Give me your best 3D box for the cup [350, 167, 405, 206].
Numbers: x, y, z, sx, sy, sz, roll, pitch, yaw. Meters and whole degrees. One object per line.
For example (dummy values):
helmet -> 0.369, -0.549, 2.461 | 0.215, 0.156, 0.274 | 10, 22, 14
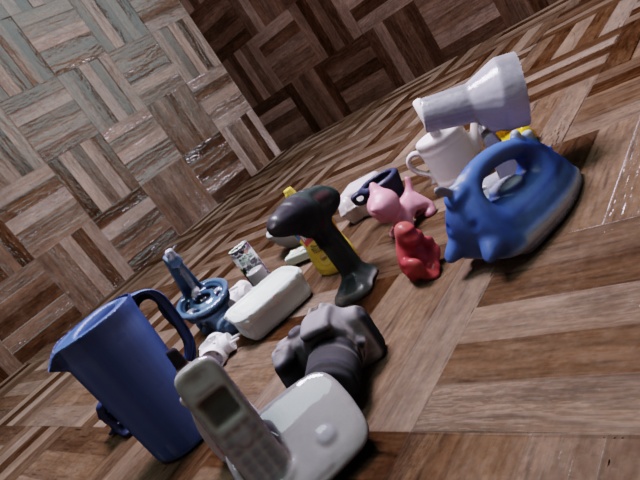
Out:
cup -> 0.132, -0.084, 1.205 | 0.117, 0.095, 0.092 | -29, 16, 18

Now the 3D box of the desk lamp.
desk lamp -> 0.272, -0.174, 0.953 | 0.203, 0.214, 0.118 | -29, 16, 18

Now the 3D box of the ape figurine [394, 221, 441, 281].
ape figurine -> 0.144, 0.013, 0.880 | 0.078, 0.092, 0.076 | -41, 16, -23

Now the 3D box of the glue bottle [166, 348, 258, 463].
glue bottle -> -0.140, 0.205, 0.730 | 0.078, 0.173, 0.037 | -31, 16, 14

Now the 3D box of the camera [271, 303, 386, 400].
camera -> 0.001, 0.154, 0.730 | 0.143, 0.101, 0.137 | -30, 16, 17

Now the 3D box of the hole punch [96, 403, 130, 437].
hole punch -> -0.367, 0.302, 1.073 | 0.109, 0.091, 0.100 | -44, 18, -33

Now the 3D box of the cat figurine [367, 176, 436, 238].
cat figurine -> 0.142, -0.069, 1.091 | 0.128, 0.118, 0.067 | -41, 16, -23

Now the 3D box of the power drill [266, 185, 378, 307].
power drill -> 0.009, 0.003, 0.971 | 0.075, 0.209, 0.230 | -27, 17, 25

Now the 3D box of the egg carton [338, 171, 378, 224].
egg carton -> 0.104, -0.104, 1.377 | 0.107, 0.069, 0.150 | -25, 17, 31

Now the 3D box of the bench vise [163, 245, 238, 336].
bench vise -> -0.278, 0.115, 1.215 | 0.206, 0.220, 0.122 | -17, 23, 48

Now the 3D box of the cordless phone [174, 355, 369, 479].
cordless phone -> -0.050, 0.178, 0.598 | 0.148, 0.185, 0.094 | -38, 16, -14

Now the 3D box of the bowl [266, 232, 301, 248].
bowl -> -0.051, -0.030, 1.468 | 0.167, 0.075, 0.167 | -32, 15, 10

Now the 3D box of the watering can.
watering can -> 0.246, -0.198, 1.123 | 0.173, 0.194, 0.101 | -35, 15, -1

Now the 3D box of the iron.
iron -> 0.267, -0.079, 0.807 | 0.259, 0.141, 0.118 | -41, 16, -23

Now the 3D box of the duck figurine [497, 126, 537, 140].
duck figurine -> 0.370, -0.218, 1.132 | 0.077, 0.086, 0.104 | -39, 16, -16
